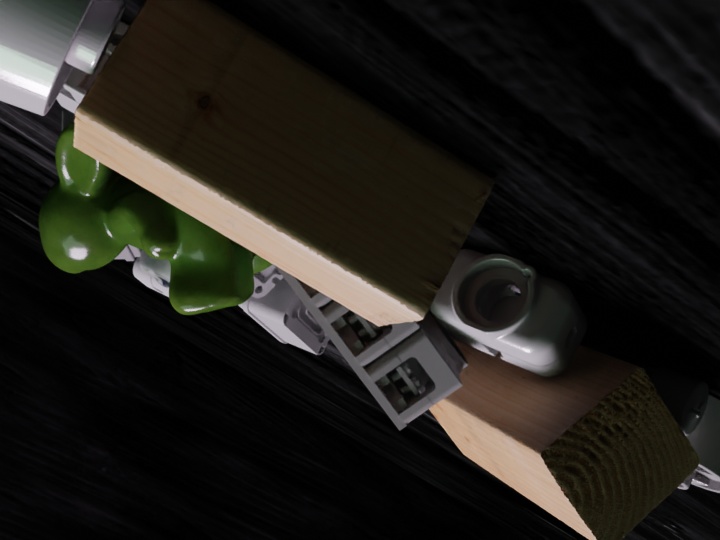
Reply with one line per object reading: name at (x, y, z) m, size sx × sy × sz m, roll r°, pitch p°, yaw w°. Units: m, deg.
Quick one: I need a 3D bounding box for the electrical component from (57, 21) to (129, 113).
electrical component at (-0.172, -0.131, 0.683) m, size 0.095 × 0.053 × 0.059 m, roll 29°, pitch 168°, yaw 0°

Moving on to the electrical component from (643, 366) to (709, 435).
electrical component at (0.207, 0.086, 0.755) m, size 0.078 × 0.040 × 0.040 m, roll 21°, pitch 166°, yaw 36°

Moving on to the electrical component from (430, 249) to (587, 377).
electrical component at (0.097, 0.026, 0.722) m, size 0.095 × 0.053 × 0.059 m, roll 22°, pitch 167°, yaw 31°

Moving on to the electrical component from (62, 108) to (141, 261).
electrical component at (-0.212, -0.069, 0.889) m, size 0.056 × 0.108 × 0.108 m, roll -1°, pitch 171°, yaw -7°

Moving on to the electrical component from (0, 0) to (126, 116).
electrical component at (-0.151, -0.128, 0.527) m, size 0.060 × 0.108 × 0.108 m, roll 26°, pitch 170°, yaw -15°

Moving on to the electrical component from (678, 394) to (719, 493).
electrical component at (0.240, 0.129, 0.808) m, size 0.108 × 0.060 × 0.108 m, roll 28°, pitch 168°, yaw 6°

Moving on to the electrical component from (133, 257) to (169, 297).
electrical component at (-0.169, -0.019, 1.053) m, size 0.059 × 0.095 × 0.053 m, roll 24°, pitch 167°, yaw 23°

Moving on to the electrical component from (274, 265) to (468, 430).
electrical component at (0.007, 0.023, 0.753) m, size 0.150 × 0.062 × 0.089 m, roll 54°, pitch -174°, yaw -11°

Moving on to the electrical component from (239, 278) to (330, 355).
electrical component at (-0.064, 0.026, 1.045) m, size 0.057 × 0.078 × 0.113 m, roll 20°, pitch 166°, yaw 25°

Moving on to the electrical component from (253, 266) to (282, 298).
electrical component at (-0.102, -0.016, 0.976) m, size 0.057 × 0.078 × 0.058 m, roll 47°, pitch -177°, yaw 39°
